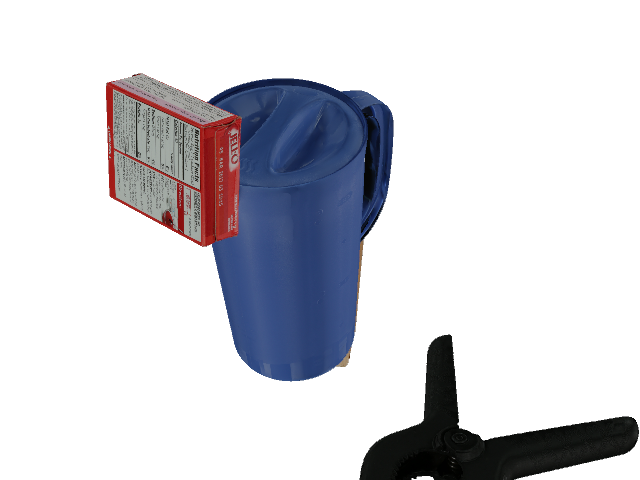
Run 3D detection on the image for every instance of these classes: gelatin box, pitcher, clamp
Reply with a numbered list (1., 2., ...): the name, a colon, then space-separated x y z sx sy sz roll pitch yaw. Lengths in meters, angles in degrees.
1. gelatin box: -0.083 -0.047 0.604 0.089 0.073 0.030 26 35 35
2. pitcher: -0.019 -0.004 0.869 0.149 0.243 0.145 2 44 6
3. clamp: 0.086 0.137 0.709 0.209 0.036 0.165 -27 39 -35

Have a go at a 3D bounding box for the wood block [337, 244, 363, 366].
1. wood block: -0.001 0.024 1.175 0.090 0.206 0.090 7 25 5
